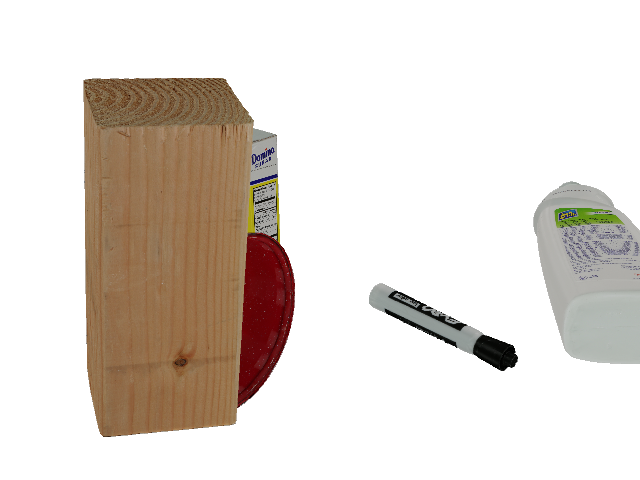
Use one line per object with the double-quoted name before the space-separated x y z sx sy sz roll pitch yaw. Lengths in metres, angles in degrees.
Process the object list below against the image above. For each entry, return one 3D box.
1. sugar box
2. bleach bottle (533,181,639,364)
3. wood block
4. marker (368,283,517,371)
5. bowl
"sugar box" -0.086 -0.029 1.097 0.048 0.176 0.093 -24 30 -38
"bleach bottle" 0.242 0.012 0.922 0.102 0.068 0.250 0 27 5
"wood block" -0.099 0.010 0.669 0.090 0.206 0.090 -3 26 -17
"marker" 0.085 0.060 0.743 0.121 0.020 0.020 25 16 37
"bowl" -0.094 0.062 0.897 0.055 0.162 0.162 23 -14 -38
